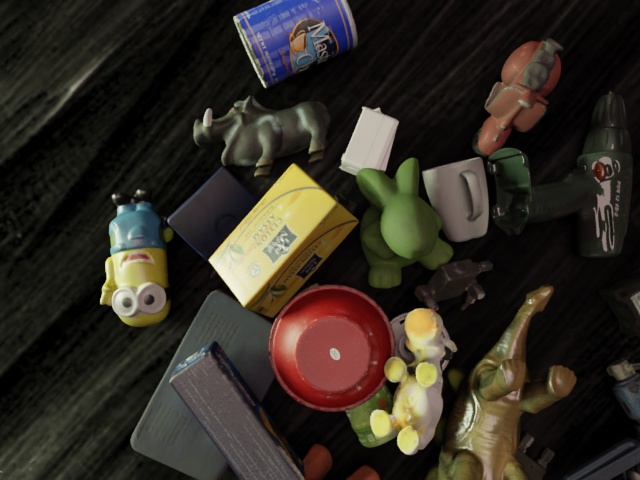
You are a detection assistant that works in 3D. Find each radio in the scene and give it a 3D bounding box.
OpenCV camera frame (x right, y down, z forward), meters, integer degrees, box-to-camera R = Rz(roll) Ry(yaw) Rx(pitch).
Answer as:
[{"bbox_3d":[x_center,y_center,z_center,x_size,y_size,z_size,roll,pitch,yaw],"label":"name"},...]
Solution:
[{"bbox_3d":[-0.138,0.192,0.719,0.131,0.073,0.229,28,88,1],"label":"radio"}]

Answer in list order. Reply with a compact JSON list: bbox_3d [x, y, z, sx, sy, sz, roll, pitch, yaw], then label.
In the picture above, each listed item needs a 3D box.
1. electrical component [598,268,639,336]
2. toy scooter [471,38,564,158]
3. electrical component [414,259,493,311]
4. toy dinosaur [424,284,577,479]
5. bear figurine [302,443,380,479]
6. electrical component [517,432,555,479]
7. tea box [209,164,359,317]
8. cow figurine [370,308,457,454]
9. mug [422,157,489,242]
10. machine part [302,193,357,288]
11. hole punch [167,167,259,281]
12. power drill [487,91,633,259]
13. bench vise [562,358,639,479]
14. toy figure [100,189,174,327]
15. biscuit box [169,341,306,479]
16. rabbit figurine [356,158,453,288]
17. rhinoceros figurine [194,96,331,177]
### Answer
[{"bbox_3d":[0.462,0.073,0.743,0.119,0.048,0.075,-31,87,-3],"label":"electrical component"},{"bbox_3d":[0.273,-0.199,0.719,0.075,0.135,0.184,30,85,3],"label":"toy scooter"},{"bbox_3d":[0.182,0.066,0.728,0.102,0.078,0.045,-7,58,-29],"label":"electrical component"},{"bbox_3d":[0.193,0.273,0.651,0.105,0.198,0.471,21,86,0],"label":"toy dinosaur"},{"bbox_3d":[0.013,0.391,0.695,0.132,0.120,0.195,-34,119,-43],"label":"bear figurine"},{"bbox_3d":[0.275,0.314,0.737,0.063,0.021,0.094,38,86,2],"label":"electrical component"},{"bbox_3d":[-0.047,0.001,0.680,0.169,0.068,0.098,-49,54,3],"label":"tea box"},{"bbox_3d":[0.127,0.170,0.663,0.068,0.098,0.167,13,84,36],"label":"cow figurine"},{"bbox_3d":[0.195,-0.052,0.726,0.081,0.110,0.107,-17,99,-11],"label":"mug"},{"bbox_3d":[-0.002,-0.002,0.738,0.039,0.084,0.139,35,95,-23],"label":"machine part"},{"bbox_3d":[-0.131,-0.026,0.728,0.116,0.092,0.142,45,83,-1],"label":"hole punch"},{"bbox_3d":[0.330,-0.087,0.726,0.207,0.086,0.232,-4,91,-25],"label":"power drill"},{"bbox_3d":[0.403,0.280,0.692,0.241,0.129,0.223,-25,88,-10],"label":"bench vise"},{"bbox_3d":[-0.240,0.026,0.727,0.082,0.089,0.180,-12,77,14],"label":"toy figure"},{"bbox_3d":[-0.097,0.222,0.651,0.063,0.059,0.202,-35,94,-4],"label":"biscuit box"},{"bbox_3d":[0.112,-0.023,0.686,0.121,0.170,0.159,-12,87,-2],"label":"rabbit figurine"},{"bbox_3d":[-0.078,-0.148,0.743,0.190,0.073,0.112,-8,87,-1],"label":"rhinoceros figurine"}]
